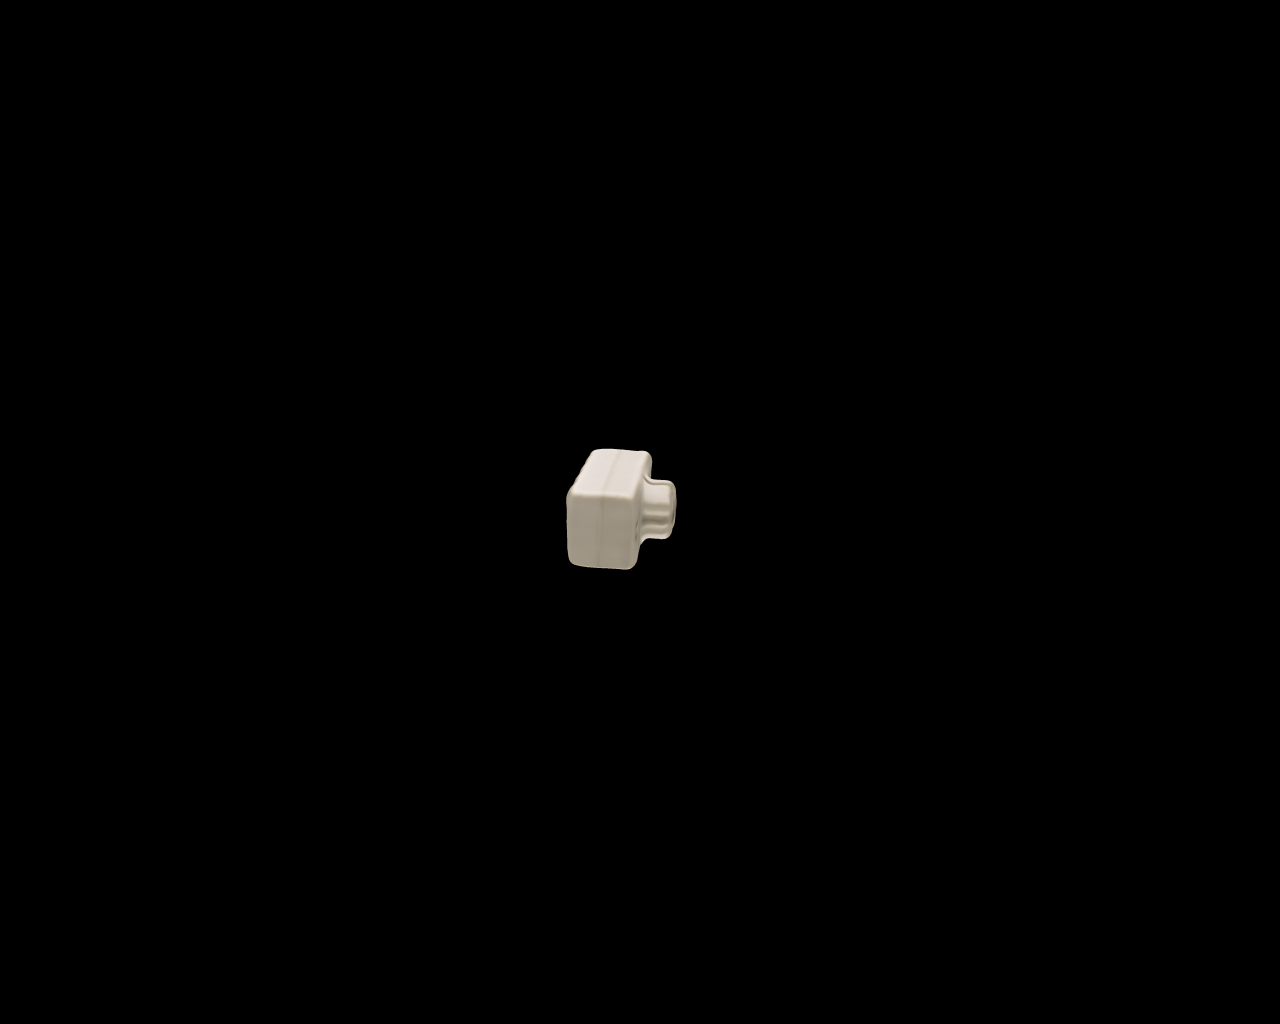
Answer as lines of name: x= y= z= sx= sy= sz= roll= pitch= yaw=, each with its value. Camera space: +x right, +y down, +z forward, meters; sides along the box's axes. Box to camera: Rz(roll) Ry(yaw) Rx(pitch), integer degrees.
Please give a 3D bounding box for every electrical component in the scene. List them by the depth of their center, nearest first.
electrical component: x=0.001 y=-0.003 z=0.650 sx=0.076 sy=0.047 sz=0.083 roll=3 pitch=22 yaw=7
